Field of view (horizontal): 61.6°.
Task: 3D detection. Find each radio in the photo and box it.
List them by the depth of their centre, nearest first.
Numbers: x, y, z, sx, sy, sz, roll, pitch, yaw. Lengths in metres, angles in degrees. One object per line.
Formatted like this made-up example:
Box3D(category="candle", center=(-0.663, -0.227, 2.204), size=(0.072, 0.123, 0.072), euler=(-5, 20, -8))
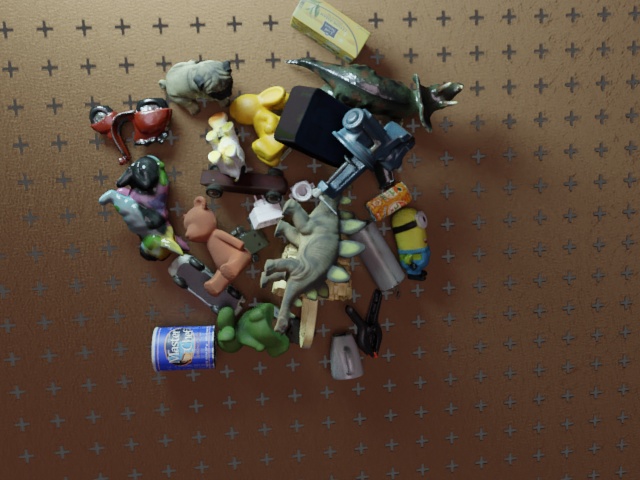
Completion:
Box3D(category="radio", center=(0.013, -0.246, 1.201), size=(0.229, 0.073, 0.131), euler=(16, 95, -50))

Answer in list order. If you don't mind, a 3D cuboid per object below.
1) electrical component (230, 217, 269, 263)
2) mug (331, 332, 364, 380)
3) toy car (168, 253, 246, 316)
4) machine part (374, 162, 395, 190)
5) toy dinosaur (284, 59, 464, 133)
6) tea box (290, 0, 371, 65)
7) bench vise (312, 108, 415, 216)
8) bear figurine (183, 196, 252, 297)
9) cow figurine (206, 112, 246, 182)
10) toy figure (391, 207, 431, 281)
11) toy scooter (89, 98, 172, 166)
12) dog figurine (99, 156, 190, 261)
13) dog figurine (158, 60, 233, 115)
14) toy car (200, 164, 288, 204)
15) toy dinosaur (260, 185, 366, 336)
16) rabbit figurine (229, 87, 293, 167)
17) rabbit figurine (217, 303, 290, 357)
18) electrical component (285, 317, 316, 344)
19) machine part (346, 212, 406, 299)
Box3D(category="electrical component", center=(-0.172, 0.004, 1.294), size=(0.078, 0.045, 0.102), euler=(-39, 105, -29))
Box3D(category="mug", center=(0.062, 0.287, 1.335), size=(0.081, 0.109, 0.107), euler=(-10, 86, -3))
Box3D(category="toy car", center=(-0.271, 0.112, 1.290), size=(0.201, 0.056, 0.073), euler=(40, 86, -12))
Box3D(category="machine part", center=(0.149, -0.191, 1.307), size=(0.084, 0.039, 0.138), euler=(-15, 98, -11))
Box3D(category="toy dinosaur", center=(0.117, -0.335, 1.205), size=(0.405, 0.192, 0.131), euler=(12, 94, -10))
Box3D(category="tea box", center=(0.021, -0.478, 1.219), size=(0.169, 0.098, 0.068), euler=(31, 94, -12))
Box3D(category="bench vise", center=(0.084, -0.171, 1.173), size=(0.240, 0.223, 0.129), euler=(-46, 61, 9))
Box3D(category="bear figurine", center=(-0.251, 0.009, 1.225), size=(0.196, 0.132, 0.120), euler=(46, 129, -7))
Box3D(category="cow figurine", center=(-0.208, -0.215, 1.224), size=(0.068, 0.167, 0.098), euler=(-21, 142, 9))
Box3D(category="toy figure", center=(0.225, 0.009, 1.324), size=(0.089, 0.082, 0.180), euler=(-7, 102, -8))
Box3D(category="toy scooter", center=(-0.417, -0.242, 1.210), size=(0.184, 0.075, 0.135), euler=(-10, 99, -2))
Box3D(category="dog figurine", center=(-0.370, -0.059, 1.222), size=(0.219, 0.108, 0.191), euler=(44, 93, -10))
Box3D(category="dog figurine", center=(-0.271, -0.342, 1.155), size=(0.172, 0.191, 0.121), euler=(-14, 100, -3))
Box3D(category="toy car", center=(-0.176, -0.130, 1.254), size=(0.202, 0.053, 0.089), euler=(3, 55, -7))
Box3D(category="toy dinosaur", center=(-0.002, -0.004, 1.199), size=(0.198, 0.105, 0.471), euler=(21, 64, -7))
Box3D(category="rabbit figurine", center=(-0.126, -0.274, 1.224), size=(0.173, 0.122, 0.162), euler=(39, 99, 8))
Box3D(category="rabbit figurine", center=(-0.179, 0.225, 1.273), size=(0.170, 0.159, 0.121), euler=(-25, 58, 20))
Box3D(category="electrical component", center=(-0.059, 0.230, 1.349), size=(0.094, 0.021, 0.063), euler=(30, 94, -11))
Box3D(category="machine part", center=(0.138, 0.037, 1.319), size=(0.079, 0.079, 0.243), euler=(-33, 101, -1))
